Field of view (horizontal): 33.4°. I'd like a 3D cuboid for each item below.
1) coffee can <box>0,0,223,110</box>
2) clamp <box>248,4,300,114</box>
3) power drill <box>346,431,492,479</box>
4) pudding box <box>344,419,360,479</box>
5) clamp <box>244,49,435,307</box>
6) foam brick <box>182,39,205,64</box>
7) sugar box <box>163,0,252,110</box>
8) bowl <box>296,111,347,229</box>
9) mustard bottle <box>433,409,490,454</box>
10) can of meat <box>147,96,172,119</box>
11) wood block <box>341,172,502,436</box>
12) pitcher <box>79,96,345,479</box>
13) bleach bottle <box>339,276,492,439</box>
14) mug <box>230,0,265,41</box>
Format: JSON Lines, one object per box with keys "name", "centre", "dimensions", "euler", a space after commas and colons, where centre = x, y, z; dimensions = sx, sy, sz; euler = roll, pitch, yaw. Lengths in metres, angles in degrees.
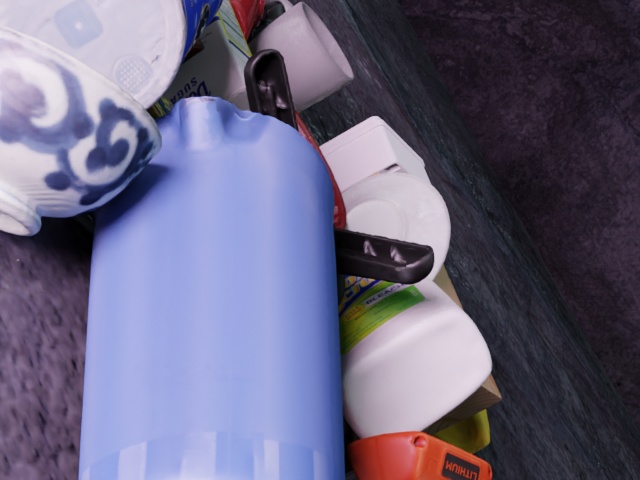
{"name": "coffee can", "centre": [-0.109, -0.133, 0.568], "dimensions": [0.102, 0.103, 0.140], "euler": [54, 20, -20]}
{"name": "clamp", "centre": [-0.051, -0.201, 1.005], "dimensions": [0.171, 0.120, 0.039], "euler": [59, -7, -16]}
{"name": "power drill", "centre": [0.053, 0.207, 0.593], "dimensions": [0.184, 0.057, 0.187], "euler": [34, 49, -50]}
{"name": "pudding box", "centre": [0.035, 0.171, 0.711], "dimensions": [0.090, 0.039, 0.113], "euler": [47, 20, -37]}
{"name": "clamp", "centre": [-0.004, 0.001, 0.675], "dimensions": [0.165, 0.036, 0.210], "euler": [51, -28, 20]}
{"name": "foam brick", "centre": [-0.124, -0.126, 0.688], "dimensions": [0.051, 0.078, 0.053], "euler": [59, 14, 0]}
{"name": "sugar box", "centre": [-0.104, -0.141, 0.751], "dimensions": [0.048, 0.093, 0.176], "euler": [30, 34, -59]}
{"name": "bowl", "centre": [-0.044, -0.063, 0.863], "dimensions": [0.162, 0.055, 0.162], "euler": [53, 17, -24]}
{"name": "mustard bottle", "centre": [0.122, 0.123, 1.035], "dimensions": [0.096, 0.058, 0.191], "euler": [51, 17, -14]}
{"name": "can of meat", "centre": [-0.091, -0.043, 0.650], "dimensions": [0.083, 0.057, 0.102], "euler": [44, 6, -38]}
{"name": "wood block", "centre": [0.066, 0.058, 0.922], "dimensions": [0.090, 0.090, 0.206], "euler": [37, 28, -54]}
{"name": "pitcher", "centre": [-0.049, 0.062, 0.514], "dimensions": [0.149, 0.145, 0.243], "euler": [35, 30, -30]}
{"name": "bleach bottle", "centre": [0.028, 0.052, 0.762], "dimensions": [0.068, 0.102, 0.251], "euler": [59, -5, -21]}
{"name": "mug", "centre": [-0.106, -0.192, 0.873], "dimensions": [0.117, 0.093, 0.081], "euler": [24, 31, -11]}
